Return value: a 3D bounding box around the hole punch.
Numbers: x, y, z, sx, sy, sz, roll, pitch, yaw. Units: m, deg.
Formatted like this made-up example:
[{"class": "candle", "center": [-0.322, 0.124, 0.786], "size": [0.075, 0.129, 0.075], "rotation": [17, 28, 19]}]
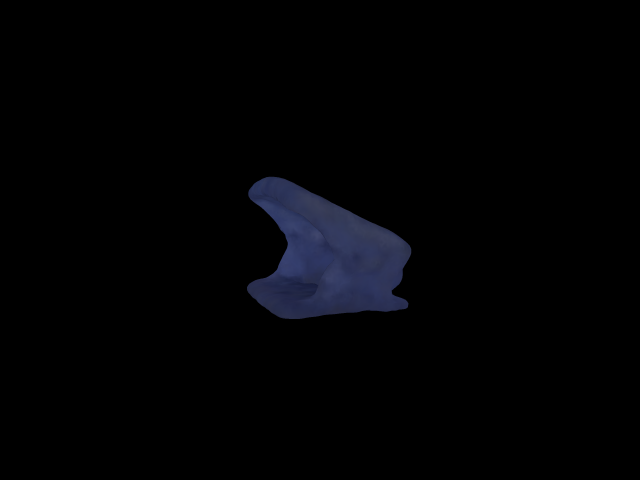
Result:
[{"class": "hole punch", "center": [0.004, 0.001, 0.400], "size": [0.101, 0.091, 0.108], "rotation": [-3, 7, -22]}]
